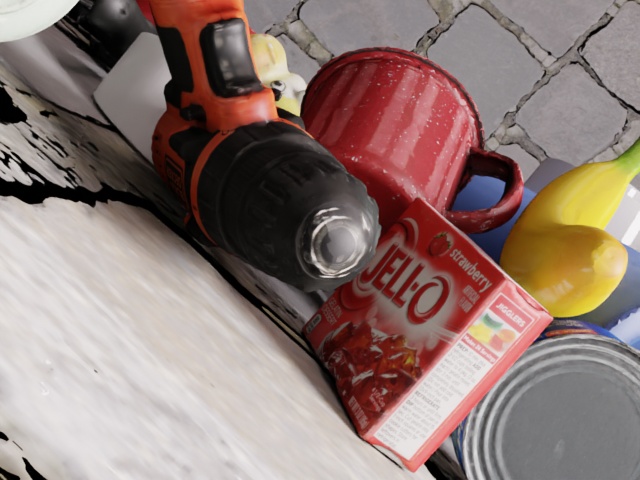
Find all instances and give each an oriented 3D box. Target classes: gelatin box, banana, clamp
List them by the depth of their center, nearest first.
[{"bbox_3d":[0.035,0.030,0.394,0.030,0.073,0.089,38,8,-25],"label":"gelatin box"},{"bbox_3d":[0.104,-0.004,0.447,0.037,0.070,0.197,38,26,4],"label":"banana"},{"bbox_3d":[-0.112,-0.116,0.626,0.165,0.036,0.209,37,-2,40],"label":"clamp"}]

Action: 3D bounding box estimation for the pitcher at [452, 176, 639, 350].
[{"bbox_3d":[0.094,0.031,0.581,0.243,0.145,0.149,44,-21,52],"label":"pitcher"}]

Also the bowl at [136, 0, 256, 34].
[{"bbox_3d":[-0.085,-0.140,0.787,0.162,0.055,0.162,38,-5,3],"label":"bowl"}]

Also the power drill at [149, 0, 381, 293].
[{"bbox_3d":[-0.037,-0.084,0.375,0.185,0.057,0.188,-147,-135,-64],"label":"power drill"}]

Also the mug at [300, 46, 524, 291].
[{"bbox_3d":[0.034,-0.027,0.489,0.117,0.093,0.081,12,41,14],"label":"mug"}]

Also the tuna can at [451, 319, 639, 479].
[{"bbox_3d":[0.095,0.075,0.416,0.086,0.086,0.034,42,5,-8],"label":"tuna can"}]
